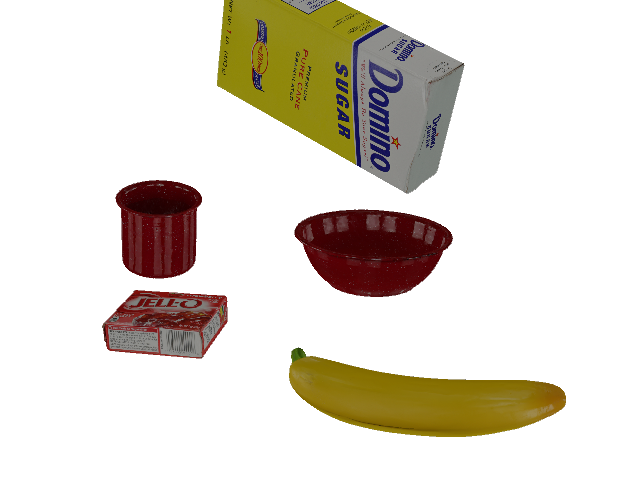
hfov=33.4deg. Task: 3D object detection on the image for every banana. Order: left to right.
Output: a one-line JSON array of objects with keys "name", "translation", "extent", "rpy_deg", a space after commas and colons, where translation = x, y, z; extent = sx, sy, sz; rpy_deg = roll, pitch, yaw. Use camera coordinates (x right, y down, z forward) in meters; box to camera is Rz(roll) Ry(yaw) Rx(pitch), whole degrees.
[{"name": "banana", "translation": [0.057, 0.099, 0.700], "extent": [0.198, 0.037, 0.069], "rpy_deg": [8, 33, 23]}]

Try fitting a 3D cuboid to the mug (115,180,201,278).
[{"name": "mug", "translation": [-0.185, -0.016, 1.182], "extent": [0.093, 0.081, 0.117], "rpy_deg": [-15, 33, -33]}]

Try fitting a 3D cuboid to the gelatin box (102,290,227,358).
[{"name": "gelatin box", "translation": [-0.133, 0.070, 0.924], "extent": [0.089, 0.030, 0.073], "rpy_deg": [4, 21, 12]}]

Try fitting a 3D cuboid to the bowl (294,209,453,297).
[{"name": "bowl", "translation": [0.054, 0.017, 1.094], "extent": [0.162, 0.055, 0.162], "rpy_deg": [1, 18, -1]}]

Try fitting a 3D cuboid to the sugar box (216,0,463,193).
[{"name": "sugar box", "translation": [0.008, -0.114, 0.742], "extent": [0.176, 0.093, 0.048], "rpy_deg": [33, 46, 25]}]
